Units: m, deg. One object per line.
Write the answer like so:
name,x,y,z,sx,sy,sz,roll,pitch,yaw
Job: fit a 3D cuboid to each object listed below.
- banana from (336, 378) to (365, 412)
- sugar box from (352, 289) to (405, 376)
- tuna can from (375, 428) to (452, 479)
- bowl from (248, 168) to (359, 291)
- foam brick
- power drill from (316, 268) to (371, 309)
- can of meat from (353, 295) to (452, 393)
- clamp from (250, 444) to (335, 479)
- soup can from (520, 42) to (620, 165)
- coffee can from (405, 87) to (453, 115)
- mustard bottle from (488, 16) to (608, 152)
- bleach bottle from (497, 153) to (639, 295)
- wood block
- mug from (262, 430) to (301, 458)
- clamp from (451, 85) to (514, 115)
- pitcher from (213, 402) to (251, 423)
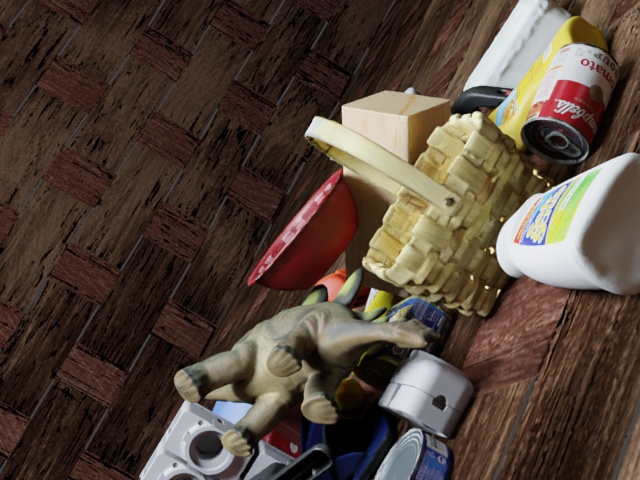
banana,0.014,0.189,1.281,0.198,0.069,0.037,153,114,-65
sugar box,0.086,0.084,1.286,0.093,0.048,0.176,-54,11,34
tuna can,0.078,0.208,0.923,0.086,0.033,0.086,-57,8,13
bowl,-0.008,0.001,1.150,0.162,0.055,0.162,-50,6,7
foam brick,-0.009,0.216,1.242,0.053,0.078,0.051,-53,-1,-21
power drill,0.077,0.005,1.380,0.188,0.057,0.184,-50,-15,13
can of meat,0.089,0.112,1.131,0.084,0.057,0.102,-60,8,-23
clamp,-0.053,0.257,1.063,0.164,0.036,0.210,-45,2,-5
soup can,0.244,-0.133,1.036,0.102,0.068,0.069,-62,8,-25
coffee can,0.142,-0.105,1.291,0.103,0.140,0.103,-57,8,12
mustard bottle,0.237,-0.152,1.180,0.192,0.058,0.096,-52,10,39
bleach bottle,0.197,-0.001,0.866,0.102,0.068,0.251,-59,6,-11
wood block,0.087,-0.053,1.194,0.090,0.090,0.206,-26,-59,-47
mug,-0.039,0.261,1.302,0.117,0.093,0.082,-18,-15,-39
clamp,0.193,-0.137,1.342,0.172,0.120,0.039,-15,32,50
pitcher,-0.104,0.279,1.455,0.242,0.145,0.149,-65,-26,-19
